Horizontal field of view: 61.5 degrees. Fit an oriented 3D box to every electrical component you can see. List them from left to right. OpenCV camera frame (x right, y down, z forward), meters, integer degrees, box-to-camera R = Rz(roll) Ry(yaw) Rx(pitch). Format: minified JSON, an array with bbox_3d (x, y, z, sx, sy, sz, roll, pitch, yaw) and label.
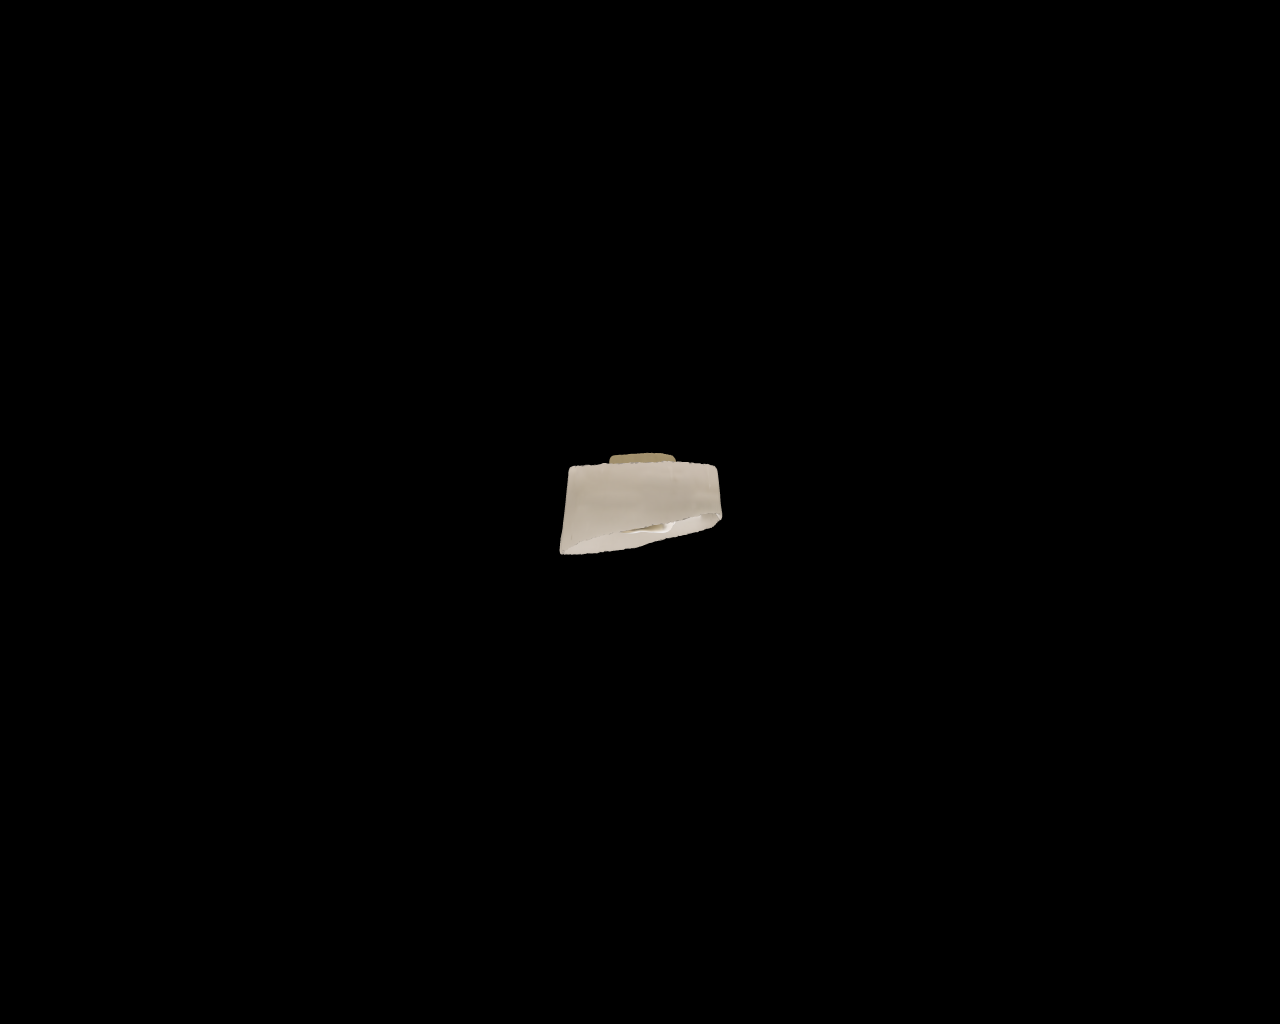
[{"bbox_3d":[0.001,-0.003,0.650,0.099,0.064,0.099,0,-2,0],"label":"electrical component"}]
